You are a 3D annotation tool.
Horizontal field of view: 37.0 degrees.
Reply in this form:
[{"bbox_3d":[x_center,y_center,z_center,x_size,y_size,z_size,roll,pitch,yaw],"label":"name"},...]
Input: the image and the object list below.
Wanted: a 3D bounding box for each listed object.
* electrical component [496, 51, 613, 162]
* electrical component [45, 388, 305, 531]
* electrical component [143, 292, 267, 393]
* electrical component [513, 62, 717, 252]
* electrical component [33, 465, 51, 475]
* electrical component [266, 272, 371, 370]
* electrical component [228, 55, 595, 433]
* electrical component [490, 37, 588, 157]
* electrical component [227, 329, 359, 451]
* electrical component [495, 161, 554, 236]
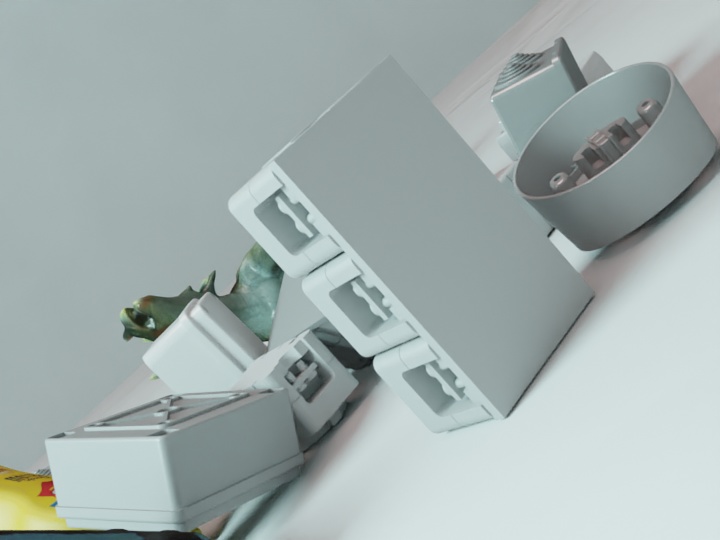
[{"bbox_3d":[0.154,-0.114,0.783,0.096,0.061,0.061,-36,9,40],"label":"electrical component"},{"bbox_3d":[-0.109,0.110,0.637,0.109,0.056,0.109,-8,5,38],"label":"electrical component"},{"bbox_3d":[-0.099,0.077,0.805,0.057,0.113,0.078,-45,7,4],"label":"electrical component"},{"bbox_3d":[0.132,-0.059,0.561,0.099,0.064,0.099,-41,7,6],"label":"electrical component"},{"bbox_3d":[-0.216,0.192,0.820,0.048,0.099,0.099,-28,10,9],"label":"electrical component"},{"bbox_3d":[0.000,0.000,0.725,0.186,0.060,0.105,144,141,-65],"label":"electrical component"},{"bbox_3d":[0.023,-0.009,0.505,0.089,0.150,0.062,-47,10,-33],"label":"electrical component"},{"bbox_3d":[0.121,-0.087,0.659,0.048,0.099,0.099,-26,12,19],"label":"electrical component"},{"bbox_3d":[-0.047,0.085,0.707,0.050,0.055,0.089,-47,9,-33],"label":"electrical component"},{"bbox_3d":[0.099,-0.043,0.710,0.076,0.047,0.066,-48,9,-38],"label":"electrical component"}]
